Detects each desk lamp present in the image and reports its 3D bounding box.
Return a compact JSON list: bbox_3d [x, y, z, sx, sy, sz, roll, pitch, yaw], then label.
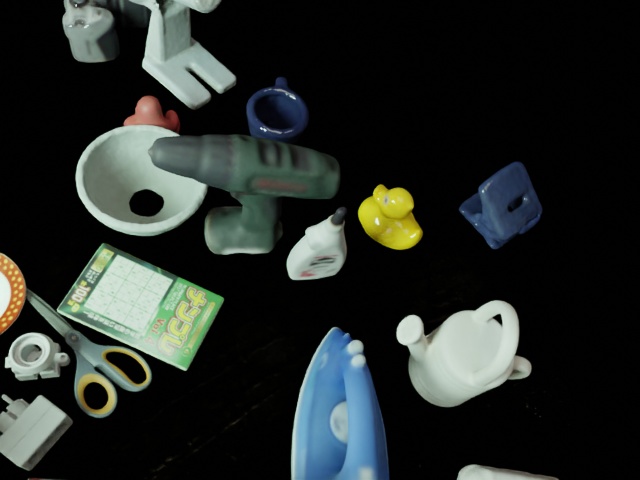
[{"bbox_3d":[-0.215,-0.342,0.846,0.203,0.213,0.118,41,61,9],"label":"desk lamp"}]

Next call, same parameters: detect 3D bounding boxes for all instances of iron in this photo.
[{"bbox_3d":[0.035,0.207,0.670,0.119,0.141,0.258,4,63,-12],"label":"iron"}]

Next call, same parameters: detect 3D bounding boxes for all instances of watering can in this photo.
[{"bbox_3d":[0.181,0.140,0.711,0.173,0.194,0.101,-4,64,-16],"label":"watering can"}]

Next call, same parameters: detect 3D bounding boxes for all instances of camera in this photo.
[{"bbox_3d":[-0.326,-0.365,0.895,0.137,0.100,0.143,-5,65,-16],"label":"camera"}]

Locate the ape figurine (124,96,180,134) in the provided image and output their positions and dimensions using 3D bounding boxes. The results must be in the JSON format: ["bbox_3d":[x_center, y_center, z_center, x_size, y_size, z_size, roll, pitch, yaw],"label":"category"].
[{"bbox_3d":[-0.241,-0.170,0.821,0.078,0.092,0.076,3,63,-13],"label":"ape figurine"}]

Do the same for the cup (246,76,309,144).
[{"bbox_3d":[-0.068,-0.179,0.868,0.092,0.095,0.118,8,62,-10],"label":"cup"}]

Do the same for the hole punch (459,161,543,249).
[{"bbox_3d":[0.295,-0.055,0.899,0.109,0.091,0.101,-32,75,-26],"label":"hole punch"}]

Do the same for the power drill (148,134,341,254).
[{"bbox_3d":[-0.097,-0.058,0.734,0.230,0.208,0.075,-2,64,-15],"label":"power drill"}]

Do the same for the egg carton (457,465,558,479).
[{"bbox_3d":[0.235,0.337,0.695,0.150,0.069,0.107,11,61,-9],"label":"egg carton"}]

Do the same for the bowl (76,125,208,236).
[{"bbox_3d":[-0.239,-0.070,0.780,0.167,0.074,0.167,6,62,-11],"label":"bowl"}]

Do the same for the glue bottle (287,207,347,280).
[{"bbox_3d":[0.007,0.003,0.749,0.078,0.173,0.037,-10,66,-18],"label":"glue bottle"}]

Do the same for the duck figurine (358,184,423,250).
[{"bbox_3d":[0.113,-0.040,0.848,0.104,0.086,0.078,40,61,8],"label":"duck figurine"}]
